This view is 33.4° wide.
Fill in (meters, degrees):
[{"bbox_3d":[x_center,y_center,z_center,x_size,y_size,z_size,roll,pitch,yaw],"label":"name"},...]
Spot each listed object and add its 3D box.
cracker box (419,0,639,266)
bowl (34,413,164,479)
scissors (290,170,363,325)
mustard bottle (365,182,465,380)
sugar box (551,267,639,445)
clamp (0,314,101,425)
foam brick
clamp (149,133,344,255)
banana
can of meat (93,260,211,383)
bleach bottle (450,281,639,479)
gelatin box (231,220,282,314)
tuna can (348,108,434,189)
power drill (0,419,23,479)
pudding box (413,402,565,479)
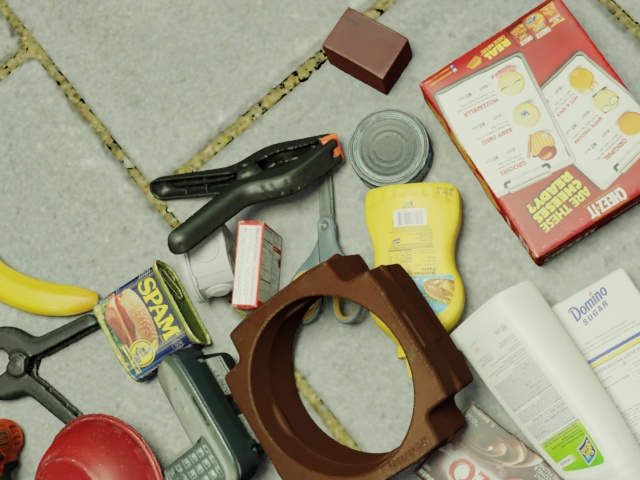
[{"bbox_3d":[0.224,-0.107,1.054,0.164,0.072,0.214,-33,75,5],"label":"cracker box"},{"bbox_3d":[-0.232,0.257,1.059,0.162,0.055,0.162,1,92,30],"label":"bowl"},{"bbox_3d":[-0.007,0.001,1.109,0.096,0.016,0.202,-27,62,20],"label":"scissors"},{"bbox_3d":[0.095,0.042,1.057,0.096,0.058,0.191,-3,78,13],"label":"mustard bottle"},{"bbox_3d":[0.292,0.124,1.004,0.093,0.048,0.176,-30,71,6],"label":"sugar box"},{"bbox_3d":[-0.311,0.144,1.137,0.171,0.039,0.120,-5,72,14],"label":"clamp"},{"bbox_3d":[0.051,-0.198,1.121,0.078,0.051,0.053,32,85,16],"label":"foam brick"},{"bbox_3d":[-0.079,-0.063,1.107,0.209,0.036,0.165,-26,29,-11],"label":"clamp"},{"bbox_3d":[-0.332,0.038,1.164,0.198,0.037,0.069,33,87,17],"label":"banana"},{"bbox_3d":[-0.176,0.086,1.110,0.084,0.057,0.102,-32,73,7],"label":"can of meat"},{"bbox_3d":[0.225,0.166,0.979,0.067,0.103,0.251,-19,69,-36],"label":"bleach bottle"},{"bbox_3d":[-0.064,0.030,1.087,0.030,0.073,0.089,1,79,13],"label":"gelatin box"},{"bbox_3d":[0.073,-0.092,1.102,0.086,0.033,0.086,-2,80,12],"label":"tuna can"},{"bbox_3d":[-0.326,0.271,1.048,0.057,0.184,0.187,-17,85,8],"label":"power drill"},{"bbox_3d":[0.160,0.224,1.015,0.113,0.039,0.090,39,89,17],"label":"pudding box"}]
